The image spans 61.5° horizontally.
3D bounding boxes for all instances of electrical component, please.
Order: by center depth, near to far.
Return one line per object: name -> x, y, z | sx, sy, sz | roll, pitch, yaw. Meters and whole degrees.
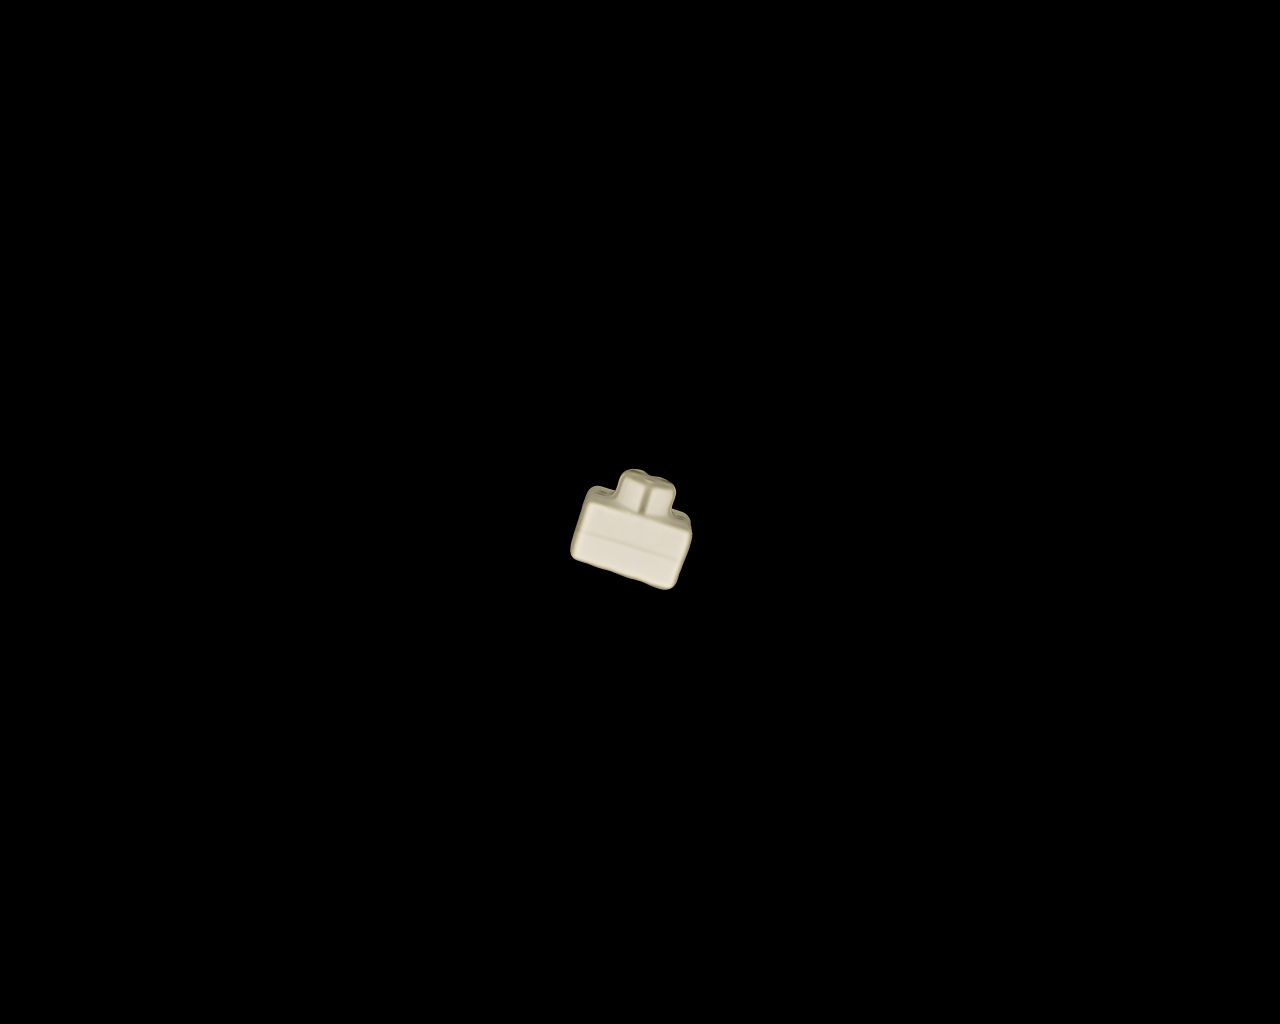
electrical component -> 0.001, -0.003, 0.650 | 0.066, 0.076, 0.047 | 18, 11, -4
